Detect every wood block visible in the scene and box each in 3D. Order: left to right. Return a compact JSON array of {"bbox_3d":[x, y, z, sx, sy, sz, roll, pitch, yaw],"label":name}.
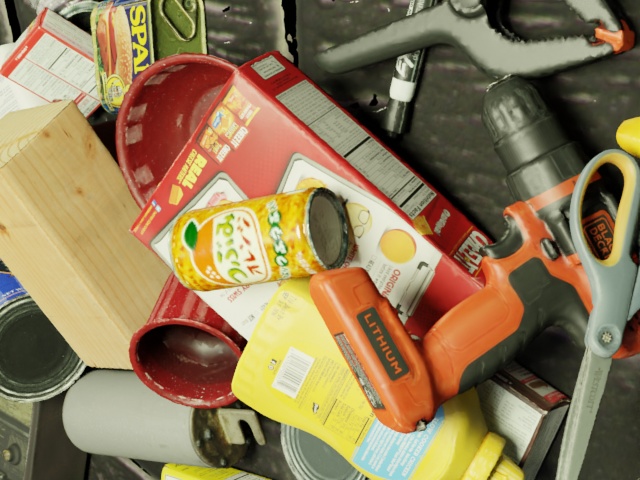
[{"bbox_3d":[-0.193,0.001,0.858,0.091,0.090,0.206,-2,130,41],"label":"wood block"}]

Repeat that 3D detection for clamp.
[{"bbox_3d":[0.093,-0.149,0.676,0.210,0.036,0.165,33,116,23],"label":"clamp"}]

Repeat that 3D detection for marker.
[{"bbox_3d":[0.062,-0.128,0.731,0.020,0.020,0.121,26,113,35],"label":"marker"}]

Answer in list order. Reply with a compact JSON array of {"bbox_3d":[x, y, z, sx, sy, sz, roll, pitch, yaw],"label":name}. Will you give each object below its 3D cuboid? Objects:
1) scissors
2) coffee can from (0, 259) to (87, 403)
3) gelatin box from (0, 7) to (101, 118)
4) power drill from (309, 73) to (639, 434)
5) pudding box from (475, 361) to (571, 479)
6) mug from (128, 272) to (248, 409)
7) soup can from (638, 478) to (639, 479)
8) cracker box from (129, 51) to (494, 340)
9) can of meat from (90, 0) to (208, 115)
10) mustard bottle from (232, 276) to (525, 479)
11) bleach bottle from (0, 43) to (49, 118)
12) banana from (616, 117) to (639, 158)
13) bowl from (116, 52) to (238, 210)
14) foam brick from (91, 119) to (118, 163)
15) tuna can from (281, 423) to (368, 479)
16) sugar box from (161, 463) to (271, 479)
[{"bbox_3d":[0.178,0.049,0.600,0.016,0.096,0.202,128,145,-79],"label":"scissors"},{"bbox_3d":[-0.277,0.072,0.970,0.140,0.102,0.103,31,117,56],"label":"coffee can"},{"bbox_3d":[-0.220,-0.151,0.928,0.073,0.089,0.030,-35,37,39],"label":"gelatin box"},{"bbox_3d":[0.092,0.014,0.628,0.184,0.187,0.057,62,170,6],"label":"power drill"},{"bbox_3d":[0.106,0.132,0.721,0.090,0.039,0.114,34,119,31],"label":"pudding box"},{"bbox_3d":[-0.095,0.075,0.823,0.093,0.081,0.117,28,130,-9],"label":"mug"},{"bbox_3d":[0.210,0.195,0.623,0.102,0.068,0.069,46,123,27],"label":"soup can"},{"bbox_3d":[-0.005,0.001,0.735,0.214,0.072,0.164,42,125,4],"label":"cracker box"},{"bbox_3d":[-0.141,-0.154,0.878,0.084,0.057,0.102,2,97,43],"label":"can of meat"},{"bbox_3d":[0.043,0.106,0.682,0.192,0.058,0.096,30,114,10],"label":"mustard bottle"},{"bbox_3d":[-0.247,-0.050,0.981,0.103,0.067,0.251,-32,78,40],"label":"bleach bottle"},{"bbox_3d":[0.253,-0.073,0.568,0.198,0.037,0.069,-30,62,38],"label":"banana"},{"bbox_3d":[-0.074,-0.069,0.816,0.162,0.055,0.162,11,117,23],"label":"bowl"},{"bbox_3d":[-0.159,-0.063,0.910,0.053,0.051,0.078,-3,95,42],"label":"foam brick"},{"bbox_3d":[0.013,0.150,0.806,0.086,0.033,0.086,7,101,39],"label":"tuna can"},{"bbox_3d":[-0.055,0.242,0.872,0.177,0.048,0.093,7,102,36],"label":"sugar box"}]
